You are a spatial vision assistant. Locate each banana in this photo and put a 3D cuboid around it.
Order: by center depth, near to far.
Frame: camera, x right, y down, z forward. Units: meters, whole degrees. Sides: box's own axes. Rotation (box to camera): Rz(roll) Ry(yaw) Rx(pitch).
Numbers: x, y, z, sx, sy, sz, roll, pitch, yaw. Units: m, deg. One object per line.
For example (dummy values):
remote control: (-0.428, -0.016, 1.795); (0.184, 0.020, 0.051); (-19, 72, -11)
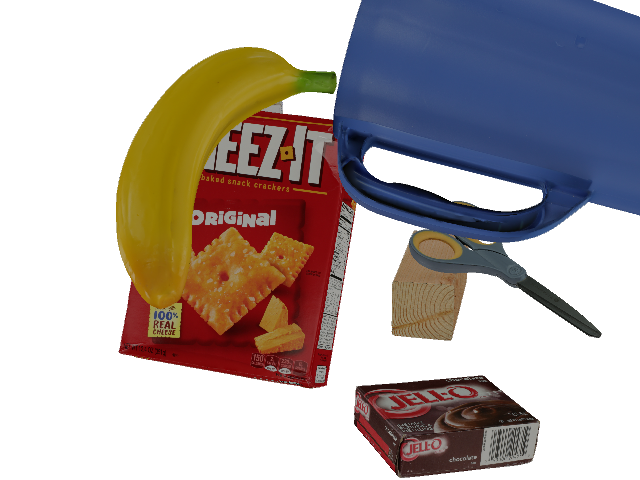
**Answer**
banana: (-0.058, -0.047, 0.528); (0.070, 0.037, 0.197); (18, 46, 15)

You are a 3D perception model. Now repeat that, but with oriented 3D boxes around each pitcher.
pitcher: (0.132, -0.082, 0.652); (0.243, 0.149, 0.144); (18, 30, 7)

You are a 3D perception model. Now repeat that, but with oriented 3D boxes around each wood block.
wood block: (0.169, 0.064, 1.620); (0.091, 0.090, 0.206); (4, 22, 12)

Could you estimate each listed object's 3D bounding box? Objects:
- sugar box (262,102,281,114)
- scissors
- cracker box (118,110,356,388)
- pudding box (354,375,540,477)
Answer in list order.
sugar box: (-0.061, -0.089, 1.227); (0.048, 0.176, 0.093); (-4, 26, 0)
scissors: (0.152, 0.033, 0.947); (0.096, 0.016, 0.202); (-19, 45, -14)
cracker box: (-0.062, 0.002, 0.873); (0.164, 0.214, 0.072); (8, -5, 13)
pudding box: (0.092, 0.136, 0.797); (0.113, 0.039, 0.090); (0, 16, -20)
